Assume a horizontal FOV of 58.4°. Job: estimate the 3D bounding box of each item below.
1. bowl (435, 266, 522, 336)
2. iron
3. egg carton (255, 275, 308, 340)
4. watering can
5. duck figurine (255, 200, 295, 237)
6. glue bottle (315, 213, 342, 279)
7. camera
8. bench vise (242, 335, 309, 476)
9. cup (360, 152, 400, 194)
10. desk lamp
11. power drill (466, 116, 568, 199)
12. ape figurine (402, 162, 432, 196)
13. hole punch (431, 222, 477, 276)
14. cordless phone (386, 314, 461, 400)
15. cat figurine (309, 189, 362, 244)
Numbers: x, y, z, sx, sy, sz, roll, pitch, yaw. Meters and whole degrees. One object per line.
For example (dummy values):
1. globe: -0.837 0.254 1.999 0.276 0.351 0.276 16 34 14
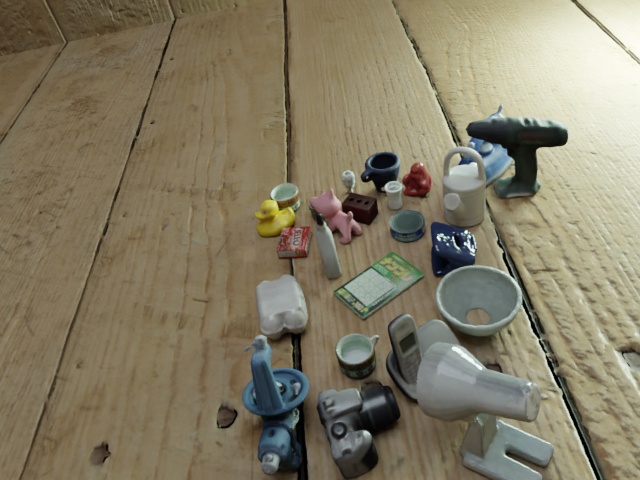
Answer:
1. bowl: 0.315 0.133 1.142 0.167 0.075 0.167 -7 42 7
2. iron: 0.411 -0.230 1.461 0.118 0.142 0.259 22 53 33
3. egg carton: -0.084 0.143 1.241 0.107 0.069 0.150 -16 42 -2
4. watering can: 0.335 -0.127 1.330 0.100 0.194 0.173 -4 43 11
5. duck figurine: -0.119 -0.065 1.466 0.104 0.086 0.077 -22 42 -9
6. glue bottle: 0.012 0.005 1.289 0.037 0.173 0.078 -17 42 -3
7. camera: 0.072 0.311 0.993 0.137 0.101 0.143 -18 42 -5
8. bench vise: -0.071 0.278 0.978 0.121 0.220 0.207 -19 42 -6
9. cup: 0.158 -0.162 1.490 0.118 0.095 0.091 -34 45 -21
10. desk lamp: 0.262 0.271 0.901 0.202 0.214 0.118 17 50 30
11. power drill: 0.466 -0.203 1.368 0.229 0.209 0.075 -7 42 8
12. ape figurine: 0.250 -0.159 1.465 0.076 0.092 0.077 -26 43 -13
13. hole punch: 0.295 0.014 1.265 0.101 0.091 0.108 -5 42 10
14. cordless phone: 0.185 0.186 1.036 0.148 0.185 0.093 -36 46 -22
15. cat figurine: 0.037 -0.068 1.403 0.067 0.118 0.127 -39 47 -25
